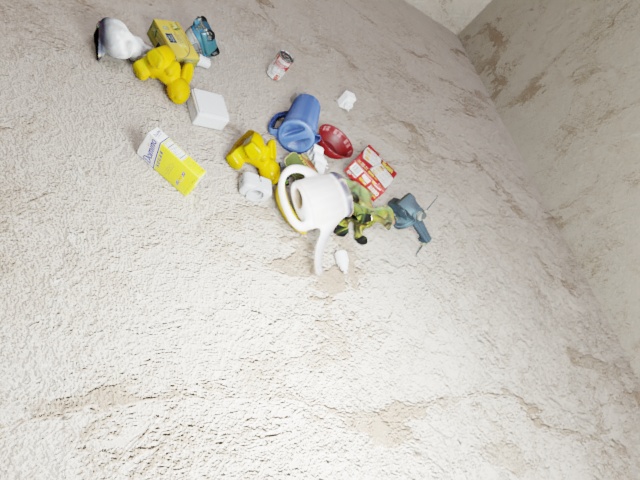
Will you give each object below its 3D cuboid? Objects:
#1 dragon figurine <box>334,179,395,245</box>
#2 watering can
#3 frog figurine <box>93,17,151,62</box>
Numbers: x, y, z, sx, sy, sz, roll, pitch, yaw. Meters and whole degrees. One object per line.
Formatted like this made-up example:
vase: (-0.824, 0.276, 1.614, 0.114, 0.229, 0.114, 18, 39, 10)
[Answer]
dragon figurine: (0.108, -0.123, 1.774, 0.408, 0.120, 0.249, 24, 35, -23)
watering can: (0.005, -0.078, 1.557, 0.226, 0.102, 0.350, -17, 78, -26)
frog figurine: (-0.573, -0.583, 1.514, 0.160, 0.120, 0.140, -4, 41, -32)
